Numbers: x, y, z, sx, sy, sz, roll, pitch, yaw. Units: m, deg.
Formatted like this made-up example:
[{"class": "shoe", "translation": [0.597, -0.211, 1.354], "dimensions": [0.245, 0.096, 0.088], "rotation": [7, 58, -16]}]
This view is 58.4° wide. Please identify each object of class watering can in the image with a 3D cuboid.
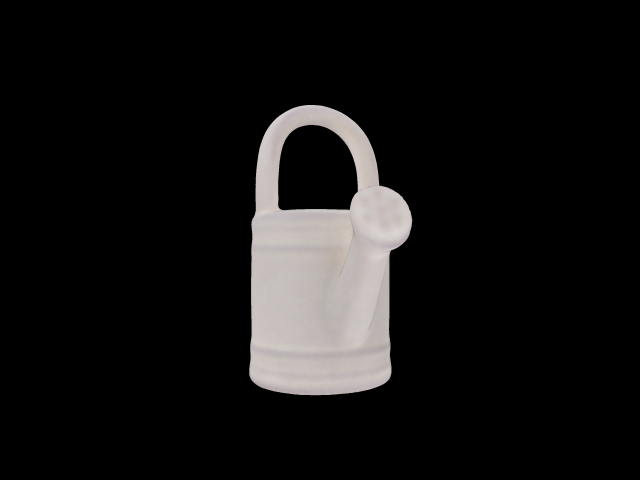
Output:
[{"class": "watering can", "translation": [0.006, 0.001, 0.401], "dimensions": [0.172, 0.194, 0.101], "rotation": [0, 0, 45]}]
